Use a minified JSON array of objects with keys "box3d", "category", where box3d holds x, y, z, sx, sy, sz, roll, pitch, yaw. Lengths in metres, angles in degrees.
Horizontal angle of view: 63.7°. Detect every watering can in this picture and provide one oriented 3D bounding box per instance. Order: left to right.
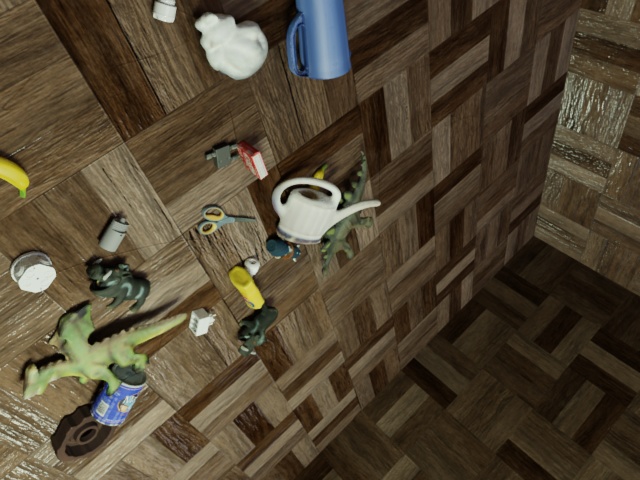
[{"box3d":[0.005,-0.081,1.607,0.346,0.106,0.220,13,120,-22],"category":"watering can"}]

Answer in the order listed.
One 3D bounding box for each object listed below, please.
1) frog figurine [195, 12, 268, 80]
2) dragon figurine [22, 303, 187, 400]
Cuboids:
[{"box3d":[-0.191,-0.434,1.126,0.137,0.124,0.157,-31,156,3],"category":"frog figurine"},{"box3d":[-0.560,0.261,1.321,0.415,0.123,0.237,-41,136,-19],"category":"dragon figurine"}]
